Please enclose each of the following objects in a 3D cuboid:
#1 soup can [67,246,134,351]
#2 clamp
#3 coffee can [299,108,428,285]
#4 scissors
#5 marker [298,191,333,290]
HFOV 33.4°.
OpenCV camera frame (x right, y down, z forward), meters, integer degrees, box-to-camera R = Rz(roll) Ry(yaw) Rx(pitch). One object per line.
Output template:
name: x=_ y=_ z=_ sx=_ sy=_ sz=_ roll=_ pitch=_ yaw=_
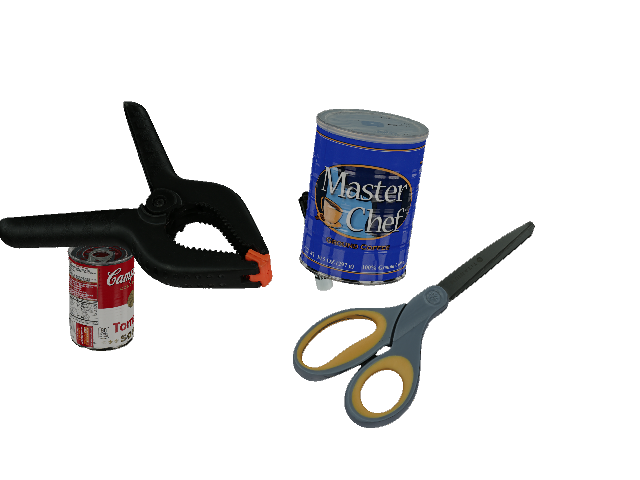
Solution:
soup can: x=-0.229 y=0.056 z=1.115 sx=0.068 sy=0.102 sz=0.068 roll=4 pitch=22 yaw=-2
clamp: x=-0.122 y=-0.028 z=0.829 sx=0.210 sy=0.164 sz=0.036 roll=20 pitch=-33 yaw=18
coffee can: x=0.039 y=-0.042 z=0.989 sx=0.103 sy=0.140 sz=0.103 roll=7 pitch=19 yaw=-2
scissors: x=0.080 y=0.060 z=0.735 sx=0.201 sy=0.096 sz=0.016 roll=-22 pitch=-28 yaw=-9
marker: x=-0.005 y=0.001 z=1.193 sx=0.020 sy=0.121 sz=0.020 roll=-9 pitch=28 yaw=5
